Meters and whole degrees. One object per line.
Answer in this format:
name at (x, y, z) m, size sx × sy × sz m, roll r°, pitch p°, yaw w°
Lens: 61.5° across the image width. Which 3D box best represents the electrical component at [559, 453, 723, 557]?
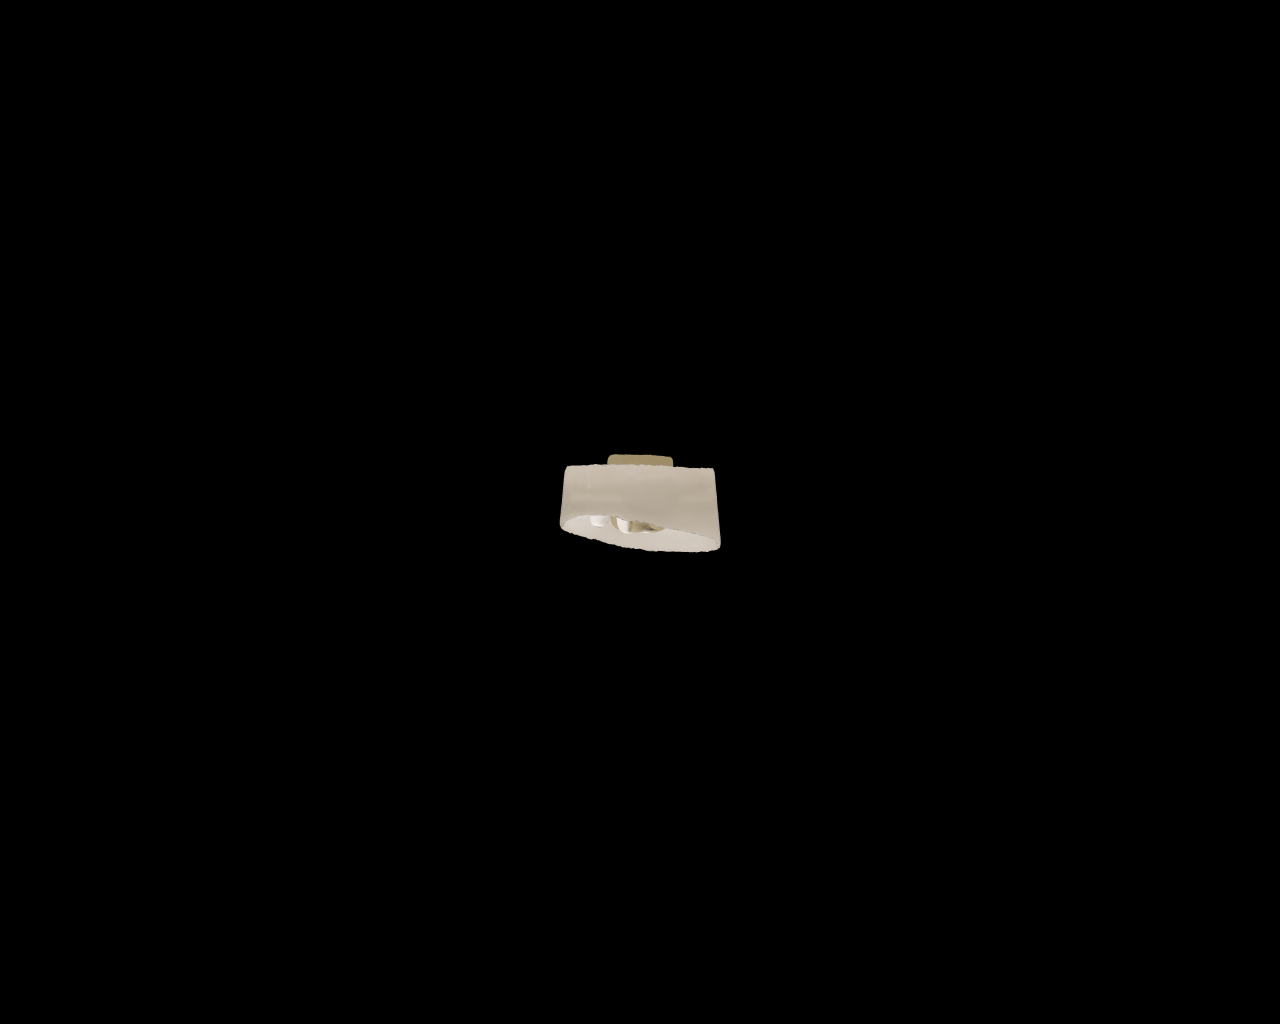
electrical component at (0.001, -0.003, 0.650) m, size 0.099 × 0.064 × 0.099 m, roll 0°, pitch 0°, yaw 0°
